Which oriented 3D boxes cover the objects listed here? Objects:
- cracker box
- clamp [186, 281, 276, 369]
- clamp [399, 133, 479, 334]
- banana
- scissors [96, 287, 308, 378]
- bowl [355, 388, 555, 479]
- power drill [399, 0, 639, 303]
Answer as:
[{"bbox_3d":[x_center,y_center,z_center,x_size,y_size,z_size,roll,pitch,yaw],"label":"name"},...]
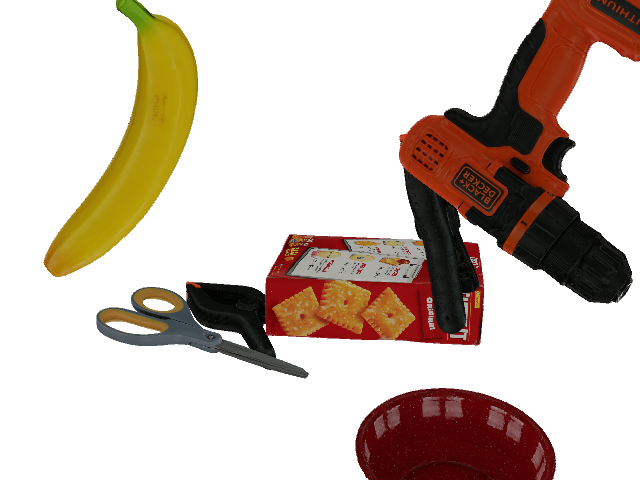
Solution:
[{"bbox_3d":[0.059,0.050,1.116,0.214,0.072,0.164,3,16,6],"label":"cracker box"},{"bbox_3d":[-0.084,0.091,1.253,0.210,0.036,0.164,14,23,27],"label":"clamp"},{"bbox_3d":[0.101,-0.006,0.914,0.039,0.171,0.120,-17,20,13],"label":"clamp"},{"bbox_3d":[-0.118,-0.060,0.662,0.069,0.198,0.037,7,30,-27],"label":"banana"},{"bbox_3d":[-0.104,0.082,0.982,0.202,0.016,0.096,9,29,4],"label":"scissors"},{"bbox_3d":[0.108,0.190,0.877,0.162,0.055,0.162,1,29,-1],"label":"bowl"},{"bbox_3d":[0.169,-0.074,0.713,0.184,0.188,0.057,38,13,14],"label":"power drill"}]
